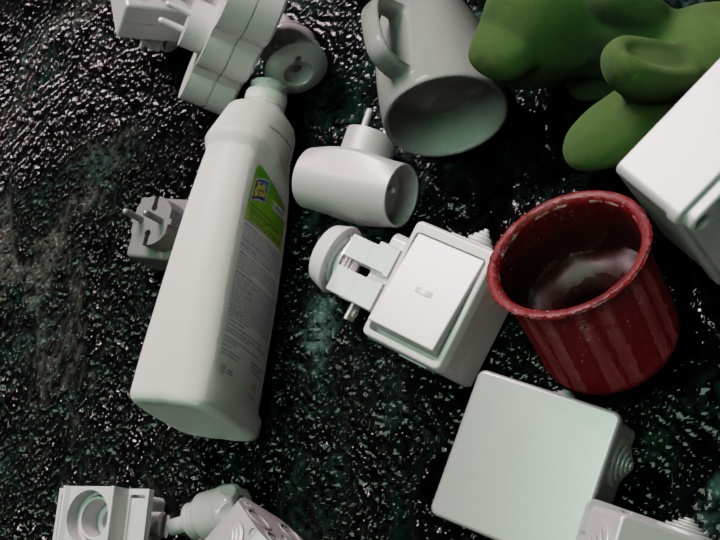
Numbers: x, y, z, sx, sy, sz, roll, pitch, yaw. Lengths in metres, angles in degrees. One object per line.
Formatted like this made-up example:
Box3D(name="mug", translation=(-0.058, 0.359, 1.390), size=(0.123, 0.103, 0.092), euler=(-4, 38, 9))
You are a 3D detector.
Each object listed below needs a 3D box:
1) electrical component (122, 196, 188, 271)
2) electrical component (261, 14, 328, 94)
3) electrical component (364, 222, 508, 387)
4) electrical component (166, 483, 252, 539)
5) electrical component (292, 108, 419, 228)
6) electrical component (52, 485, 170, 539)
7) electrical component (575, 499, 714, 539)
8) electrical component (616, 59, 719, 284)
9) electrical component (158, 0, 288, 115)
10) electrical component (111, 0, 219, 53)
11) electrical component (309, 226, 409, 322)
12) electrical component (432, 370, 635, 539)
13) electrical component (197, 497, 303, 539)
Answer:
Box3D(name="electrical component", translation=(-0.141, -0.030, 0.785), size=(0.066, 0.077, 0.047), euler=(5, 76, 30))
Box3D(name="electrical component", translation=(-0.053, -0.166, 0.804), size=(0.048, 0.048, 0.062), euler=(-32, 51, 16))
Box3D(name="electrical component", translation=(0.054, 0.014, 0.670), size=(0.062, 0.061, 0.096), euler=(25, 86, 33))
Box3D(name="electrical component", translation=(-0.103, 0.166, 0.721), size=(0.061, 0.035, 0.035), euler=(-21, 64, 24))
Box3D(name="electrical component", translation=(0.003, -0.074, 0.740), size=(0.077, 0.044, 0.079), euler=(14, 80, 32))
Box3D(name="electrical component", translation=(-0.171, 0.211, 0.726), size=(0.079, 0.063, 0.121), euler=(-6, 70, 27))
Box3D(name="electrical component", translation=(0.151, 0.173, 0.544), size=(0.100, 0.048, 0.099), euler=(20, 81, -4))
Box3D(name="electrical component", translation=(0.208, -0.059, 0.583), size=(0.108, 0.109, 0.056), euler=(-47, 55, 7))
Box3D(name="electrical component", translation=(-0.109, -0.172, 0.779), size=(0.138, 0.074, 0.052), euler=(-46, 28, 53))
Box3D(name="electrical component", translation=(-0.157, -0.200, 0.861), size=(0.075, 0.083, 0.047), euler=(-51, 47, 52))
Box3D(name="electrical component", translation=(0.000, 0.000, 0.716), size=(0.055, 0.048, 0.066), euler=(26, 87, 25))
Box3D(name="electrical component", translation=(0.101, 0.115, 0.617), size=(0.100, 0.048, 0.099), euler=(16, 81, 32))
Box3D(name="electrical component", translation=(-0.063, 0.185, 0.667), size=(0.051, 0.080, 0.080), euler=(-50, 57, -1))
